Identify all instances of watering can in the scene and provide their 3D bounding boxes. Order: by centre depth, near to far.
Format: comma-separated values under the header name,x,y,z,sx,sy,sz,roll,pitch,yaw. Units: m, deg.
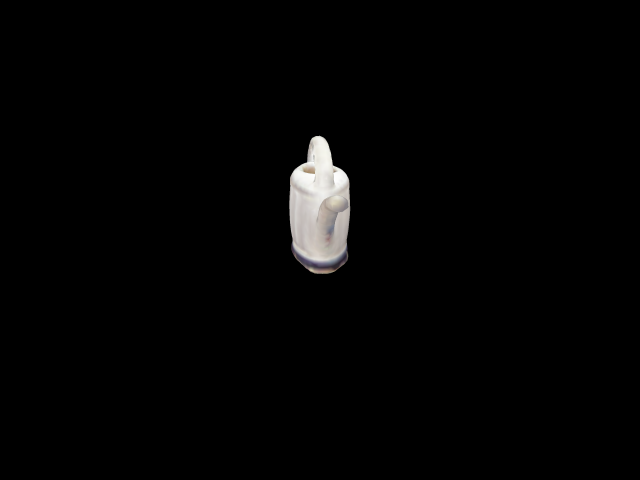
name,x,y,z,sx,sy,sz,roll,pitch,yaw
watering can,0.003,-0.043,0.850,0.104,0.220,0.354,-2,25,-4
